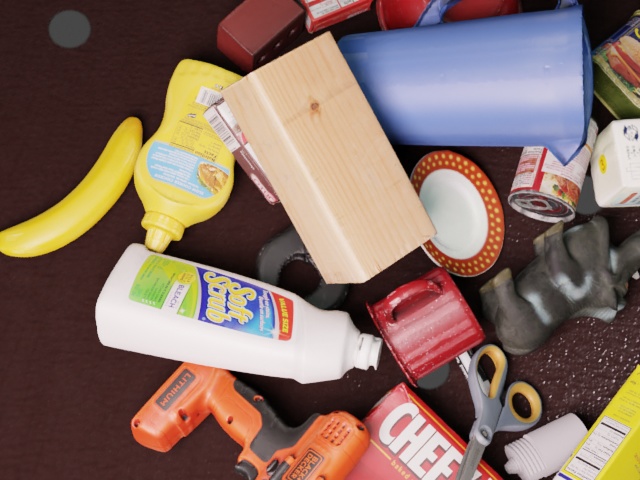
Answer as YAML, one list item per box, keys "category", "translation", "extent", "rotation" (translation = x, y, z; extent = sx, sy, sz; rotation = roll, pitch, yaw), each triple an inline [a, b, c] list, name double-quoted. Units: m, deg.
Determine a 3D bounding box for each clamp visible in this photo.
- category: "clamp"
  translation: [-0.007, 0.001, 1.044]
  extent: [0.164, 0.036, 0.209]
  rotation: [40, 71, 6]

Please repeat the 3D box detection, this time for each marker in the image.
- category: "marker"
  translation: [0.134, 0.101, 1.043]
  extent: [0.020, 0.020, 0.121]
  rotation: [-25, 80, -12]

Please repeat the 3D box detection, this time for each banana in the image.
- category: "banana"
  translation: [-0.237, -0.042, 1.030]
  extent: [0.197, 0.037, 0.069]
  rotation: [-38, 83, -14]

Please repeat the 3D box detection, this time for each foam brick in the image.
- category: "foam brick"
  translation: [-0.061, -0.215, 1.087]
  extent: [0.051, 0.053, 0.078]
  rotation: [44, 76, 6]

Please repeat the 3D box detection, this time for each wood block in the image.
- category: "wood block"
  translation: [0.008, -0.071, 0.970]
  extent: [0.090, 0.090, 0.206]
  rotation: [-32, 99, -21]

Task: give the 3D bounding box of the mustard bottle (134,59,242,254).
- category: "mustard bottle"
  translation: [-0.127, -0.075, 1.040]
  extent: [0.096, 0.058, 0.191]
  rotation: [22, 74, -5]

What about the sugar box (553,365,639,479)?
- category: "sugar box"
  translation: [0.276, 0.211, 0.992]
  extent: [0.048, 0.093, 0.176]
  rotation: [21, 66, 46]

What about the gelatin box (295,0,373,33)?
- category: "gelatin box"
  translation: [0.004, -0.270, 1.121]
  extent: [0.073, 0.030, 0.089]
  rotation: [-25, 78, -13]

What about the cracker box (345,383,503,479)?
- category: "cracker box"
  translation: [0.057, 0.262, 0.965]
  extent: [0.164, 0.072, 0.213]
  rotation: [44, 74, 6]

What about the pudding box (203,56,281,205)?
- category: "pudding box"
  translation: [-0.042, -0.105, 1.024]
  extent: [0.090, 0.039, 0.113]
  rotation: [-40, 100, -21]

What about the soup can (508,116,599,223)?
- category: "soup can"
  translation: [0.236, -0.077, 1.076]
  extent: [0.068, 0.068, 0.102]
  rotation: [20, 74, -1]

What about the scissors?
- category: "scissors"
  translation: [0.163, 0.183, 0.978]
  extent: [0.096, 0.016, 0.201]
  rotation: [32, 43, -17]

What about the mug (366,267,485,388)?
- category: "mug"
  translation: [0.096, 0.072, 0.988]
  extent: [0.081, 0.117, 0.093]
  rotation: [-31, 50, 4]

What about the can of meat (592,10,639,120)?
- category: "can of meat"
  translation: [0.334, -0.176, 1.120]
  extent: [0.084, 0.057, 0.102]
  rotation: [-39, 82, -12]

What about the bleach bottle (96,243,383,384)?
- category: "bleach bottle"
  translation: [-0.067, 0.072, 0.961]
  extent: [0.251, 0.068, 0.102]
  rotation: [10, 40, 10]

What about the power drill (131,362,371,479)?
- category: "power drill"
  translation: [-0.075, 0.194, 0.935]
  extent: [0.188, 0.057, 0.184]
  rotation: [30, 65, 28]

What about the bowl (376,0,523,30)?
- category: "bowl"
  translation: [0.142, -0.254, 1.120]
  extent: [0.162, 0.055, 0.162]
  rotation: [2, 75, -6]

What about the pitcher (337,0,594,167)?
- category: "pitcher"
  translation: [0.137, -0.161, 1.026]
  extent: [0.243, 0.145, 0.149]
  rotation: [-1, 42, 16]
